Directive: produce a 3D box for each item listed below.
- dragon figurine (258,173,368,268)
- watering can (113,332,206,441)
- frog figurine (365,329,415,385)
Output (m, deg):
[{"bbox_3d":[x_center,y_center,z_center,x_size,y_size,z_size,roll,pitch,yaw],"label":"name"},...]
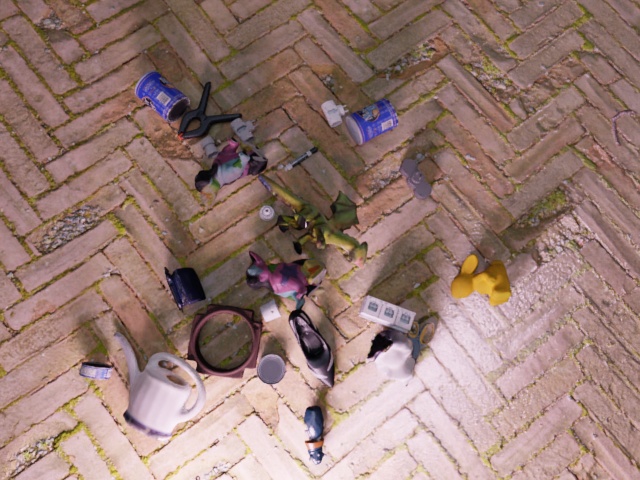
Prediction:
[{"bbox_3d":[0.005,-0.080,1.590,0.245,0.415,0.120,-22,-19,-36],"label":"dragon figurine"},{"bbox_3d":[-0.484,0.418,1.460,0.349,0.226,0.103,22,-7,18],"label":"watering can"},{"bbox_3d":[0.225,0.344,1.521,0.158,0.136,0.125,36,12,-22],"label":"frog figurine"}]
